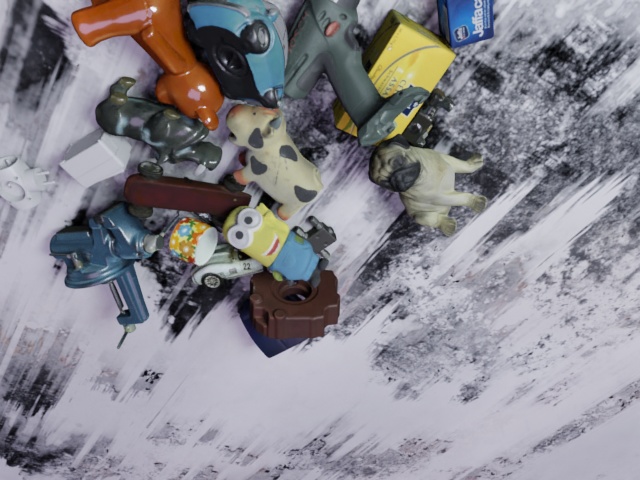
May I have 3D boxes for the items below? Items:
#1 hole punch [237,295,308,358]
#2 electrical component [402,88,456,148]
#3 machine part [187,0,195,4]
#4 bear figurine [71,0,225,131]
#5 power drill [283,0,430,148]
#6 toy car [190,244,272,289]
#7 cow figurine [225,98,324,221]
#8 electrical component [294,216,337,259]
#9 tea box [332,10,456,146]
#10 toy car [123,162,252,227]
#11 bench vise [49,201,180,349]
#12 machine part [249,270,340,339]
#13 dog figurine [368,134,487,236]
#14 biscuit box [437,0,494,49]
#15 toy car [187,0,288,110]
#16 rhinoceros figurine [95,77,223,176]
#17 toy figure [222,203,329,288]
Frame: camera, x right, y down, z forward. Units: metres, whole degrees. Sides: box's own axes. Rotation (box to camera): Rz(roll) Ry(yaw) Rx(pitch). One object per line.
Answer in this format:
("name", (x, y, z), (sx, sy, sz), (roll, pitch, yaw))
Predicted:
("hole punch", (-0.089, 0.161, 1.073), (0.142, 0.092, 0.115), (-29, 123, 23))
("electrical component", (0.163, -0.182, 0.814), (0.045, 0.078, 0.102), (32, 128, -6))
("machine part", (-0.143, -0.340, 0.675), (0.084, 0.039, 0.138), (-3, 133, 8))
("bear figurine", (-0.209, -0.236, 0.709), (0.132, 0.120, 0.195), (-10, 136, 8))
("power drill", (0.046, -0.240, 0.688), (0.207, 0.086, 0.232), (51, 127, 7))
("toy car", (-0.138, 0.033, 0.965), (0.202, 0.074, 0.056), (-13, 125, 6))
("cow figurine", (-0.069, -0.130, 0.829), (0.127, 0.085, 0.194), (-29, 124, 26))
("electrical component", (-0.002, -0.003, 0.982), (0.063, 0.021, 0.094), (-33, 125, 21))
("tea box", (0.101, -0.225, 0.773), (0.098, 0.068, 0.169), (19, 125, -20))
("toy car", (-0.212, -0.073, 0.872), (0.202, 0.053, 0.089), (5, 121, -28))
("bench vise", (-0.345, 0.055, 0.925), (0.224, 0.129, 0.240), (-7, 113, 11))
("machine part", (-0.046, 0.102, 0.975), (0.179, 0.179, 0.056), (0, 127, -5))
("dog figurine", (0.139, -0.088, 0.844), (0.190, 0.121, 0.172), (11, 147, -22))
("biscuit box", (0.179, -0.351, 0.677), (0.063, 0.059, 0.202), (-13, 130, 6))
("toy car", (-0.085, -0.249, 0.682), (0.109, 0.103, 0.161), (18, 153, 29))
("rhinoceros figurine", (-0.234, -0.160, 0.795), (0.190, 0.073, 0.112), (21, 124, -20))
("toy figure", (-0.077, 0.013, 0.881), (0.180, 0.082, 0.089), (31, 153, -13))
